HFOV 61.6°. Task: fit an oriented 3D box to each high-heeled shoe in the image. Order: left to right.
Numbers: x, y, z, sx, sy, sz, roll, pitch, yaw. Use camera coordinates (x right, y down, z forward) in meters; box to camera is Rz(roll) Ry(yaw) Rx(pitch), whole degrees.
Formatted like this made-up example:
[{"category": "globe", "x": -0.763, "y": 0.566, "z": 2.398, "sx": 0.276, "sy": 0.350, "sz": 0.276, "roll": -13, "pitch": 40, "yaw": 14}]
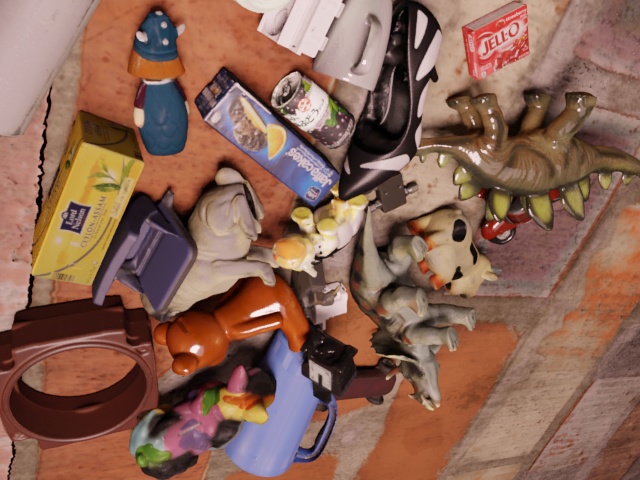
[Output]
[{"category": "high-heeled shoe", "x": 0.078, "y": -0.173, "z": 0.688, "sx": 0.248, "sy": 0.086, "sz": 0.145, "roll": -56, "pitch": 144, "yaw": -2}]

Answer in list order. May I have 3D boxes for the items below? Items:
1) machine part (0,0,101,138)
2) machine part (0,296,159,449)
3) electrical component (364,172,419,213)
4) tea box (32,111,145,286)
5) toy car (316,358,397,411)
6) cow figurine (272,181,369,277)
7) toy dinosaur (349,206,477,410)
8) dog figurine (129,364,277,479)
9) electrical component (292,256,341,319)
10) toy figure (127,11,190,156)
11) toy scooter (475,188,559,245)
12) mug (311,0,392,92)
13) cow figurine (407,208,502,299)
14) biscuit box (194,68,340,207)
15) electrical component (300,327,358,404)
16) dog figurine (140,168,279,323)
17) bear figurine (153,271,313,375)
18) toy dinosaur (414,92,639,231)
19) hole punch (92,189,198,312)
[{"category": "machine part", "x": -0.285, "y": -0.187, "z": 0.513, "sx": 0.079, "sy": 0.079, "sz": 0.243, "roll": 27, "pitch": 108, "yaw": -37}, {"category": "machine part", "x": -0.331, "y": 0.186, "z": 0.742, "sx": 0.201, "sy": 0.087, "sz": 0.201, "roll": -8, "pitch": 123, "yaw": -21}, {"category": "electrical component", "x": 0.106, "y": -0.076, "z": 0.819, "sx": 0.094, "sy": 0.021, "sz": 0.063, "roll": -23, "pitch": 129, "yaw": -10}, {"category": "tea box", "x": -0.266, "y": -0.045, "z": 0.607, "sx": 0.068, "sy": 0.098, "sz": 0.169, "roll": 16, "pitch": 112, "yaw": -34}, {"category": "toy car", "x": 0.061, "y": 0.269, "z": 1.015, "sx": 0.202, "sy": 0.053, "sz": 0.089, "roll": 5, "pitch": 114, "yaw": -34}, {"category": "cow figurine", "x": -0.004, "y": -0.003, "z": 0.756, "sx": 0.167, "sy": 0.068, "sz": 0.098, "roll": -41, "pitch": 152, "yaw": -30}, {"category": "toy dinosaur", "x": 0.119, "y": 0.100, "z": 0.880, "sx": 0.404, "sy": 0.192, "sz": 0.131, "roll": 55, "pitch": 45, "yaw": -24}, {"category": "dog figurine", "x": -0.164, "y": 0.261, "z": 0.795, "sx": 0.191, "sy": 0.108, "sz": 0.219, "roll": -17, "pitch": 163, "yaw": -44}, {"category": "electrical component", "x": -0.007, "y": 0.059, "z": 0.813, "sx": 0.045, "sy": 0.102, "sz": 0.078, "roll": 3, "pitch": 145, "yaw": -25}, {"category": "toy figure", "x": -0.179, "y": -0.170, "z": 0.591, "sx": 0.058, "sy": 0.064, "sz": 0.154, "roll": 9, "pitch": 119, "yaw": 12}, {"category": "toy scooter", "x": 0.326, "y": -0.080, "z": 0.894, "sx": 0.135, "sy": 0.075, "sz": 0.184, "roll": 32, "pitch": 108, "yaw": -36}, {"category": "mug", "x": 0.044, "y": -0.237, "z": 0.629, "sx": 0.081, "sy": 0.110, "sz": 0.107, "roll": 14, "pitch": 105, "yaw": -13}, {"category": "cow figurine", "x": 0.234, "y": 0.026, "z": 0.917, "sx": 0.127, "sy": 0.086, "sz": 0.194, "roll": -26, "pitch": 129, "yaw": 0}, {"category": "biscuit box", "x": -0.060, "y": -0.123, "z": 0.678, "sx": 0.059, "sy": 0.063, "sz": 0.202, "roll": -46, "pitch": 129, "yaw": 10}, {"category": "electrical component", "x": 0.014, "y": 0.189, "z": 0.782, "sx": 0.048, "sy": 0.075, "sz": 0.119, "roll": -48, "pitch": 148, "yaw": -33}, {"category": "dog figurine", "x": -0.166, "y": 0.009, "z": 0.705, "sx": 0.191, "sy": 0.121, "sz": 0.172, "roll": -15, "pitch": 95, "yaw": 5}, {"category": "bear figurine", "x": -0.122, "y": 0.132, "z": 0.766, "sx": 0.196, "sy": 0.120, "sz": 0.131, "roll": -36, "pitch": 131, "yaw": -21}, {"category": "toy dinosaur", "x": 0.331, "y": -0.119, "z": 0.802, "sx": 0.472, "sy": 0.105, "sz": 0.198, "roll": -2, "pitch": 106, "yaw": -11}, {"category": "hole punch", "x": -0.225, "y": 0.014, "z": 0.652, "sx": 0.092, "sy": 0.116, "sz": 0.142, "roll": 10, "pitch": 119, "yaw": -44}]
